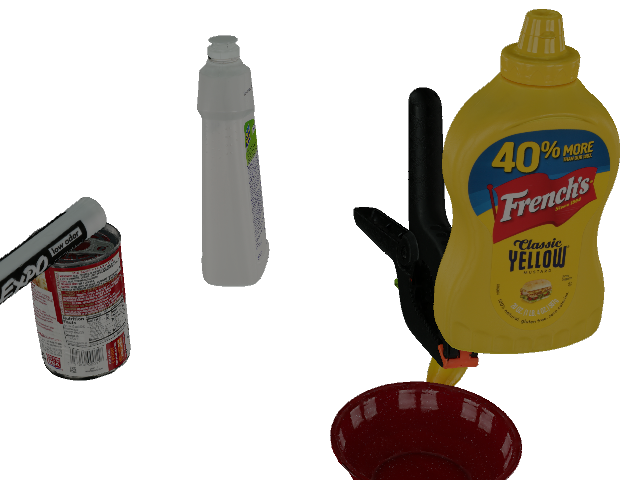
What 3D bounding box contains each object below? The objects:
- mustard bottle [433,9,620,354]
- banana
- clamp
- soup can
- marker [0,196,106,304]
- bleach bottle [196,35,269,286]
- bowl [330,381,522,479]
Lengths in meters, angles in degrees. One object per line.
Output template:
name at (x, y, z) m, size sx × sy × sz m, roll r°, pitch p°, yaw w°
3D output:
mustard bottle at (0.115, -0.031, 0.590) m, size 0.096 × 0.192 × 0.058 m, roll -4°, pitch 26°, yaw -7°
banana at (0.126, 0.088, 1.090) m, size 0.070 × 0.037 × 0.198 m, roll -28°, pitch 29°, yaw 10°
clamp at (0.081, -0.001, 0.819) m, size 0.036 × 0.210 × 0.165 m, roll -2°, pitch -42°, yaw -19°
soup can at (-0.178, 0.044, 0.793) m, size 0.068 × 0.102 × 0.068 m, roll 0°, pitch 29°, yaw 0°
marker at (-0.152, 0.017, 0.521) m, size 0.020 × 0.020 × 0.120 m, roll 0°, pitch 32°, yaw 41°
bleach bottle at (-0.091, -0.084, 1.080) m, size 0.068 × 0.251 × 0.102 m, roll 1°, pitch 26°, yaw 3°
bowl at (0.089, 0.188, 0.914) m, size 0.162 × 0.055 × 0.162 m, roll 0°, pitch 28°, yaw 0°
